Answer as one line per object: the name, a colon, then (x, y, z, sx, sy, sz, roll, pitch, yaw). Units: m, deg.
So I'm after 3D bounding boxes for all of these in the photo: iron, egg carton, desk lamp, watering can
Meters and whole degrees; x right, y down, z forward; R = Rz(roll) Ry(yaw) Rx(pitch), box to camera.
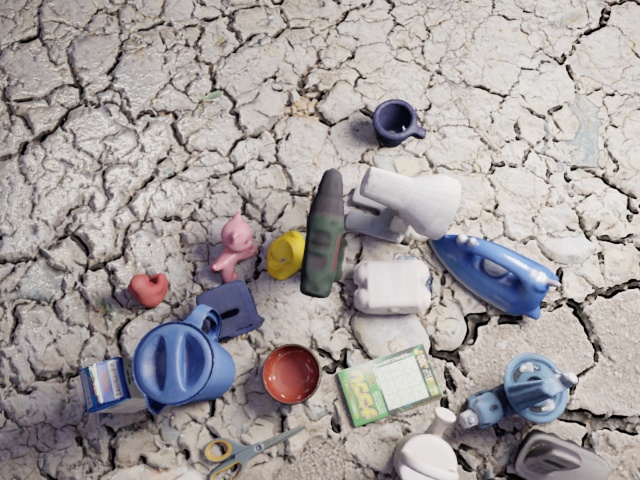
iron: (0.328, 0.043, 1.090, 0.258, 0.141, 0.119, 29, 78, 11)
egg carton: (0.140, 0.093, 1.123, 0.150, 0.069, 0.107, -3, 74, 2)
desk lamp: (0.151, -0.066, 1.094, 0.203, 0.213, 0.118, 15, 75, 8)
watering can: (0.181, 0.374, 0.975, 0.101, 0.194, 0.173, 0, 74, 4)

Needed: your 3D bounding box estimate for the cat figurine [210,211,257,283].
cat figurine: (-0.175, 0.013, 1.139, 0.067, 0.118, 0.128, 31, 78, 12)

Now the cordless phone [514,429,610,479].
cordless phone: (0.421, 0.382, 0.964, 0.147, 0.185, 0.094, 17, 76, 8)

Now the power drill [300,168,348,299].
power drill: (0.010, 0.004, 1.084, 0.075, 0.208, 0.230, 7, 74, 6)

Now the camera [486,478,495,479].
camera: (0.266, 0.486, 0.986, 0.137, 0.101, 0.143, -26, 74, -4)

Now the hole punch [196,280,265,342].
hole punch: (-0.174, 0.139, 1.116, 0.108, 0.091, 0.101, -21, 74, -3)

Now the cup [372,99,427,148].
cup: (0.166, -0.230, 1.202, 0.117, 0.095, 0.092, 27, 77, 11)

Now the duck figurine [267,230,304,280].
duck figurine: (-0.071, 0.023, 1.147, 0.077, 0.086, 0.105, 27, 77, 11)

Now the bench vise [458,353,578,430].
bench vise: (0.349, 0.277, 0.980, 0.207, 0.220, 0.121, -42, 76, -8)

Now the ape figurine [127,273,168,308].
ape figurine: (-0.348, 0.093, 1.139, 0.077, 0.092, 0.076, 1, 74, 4)
